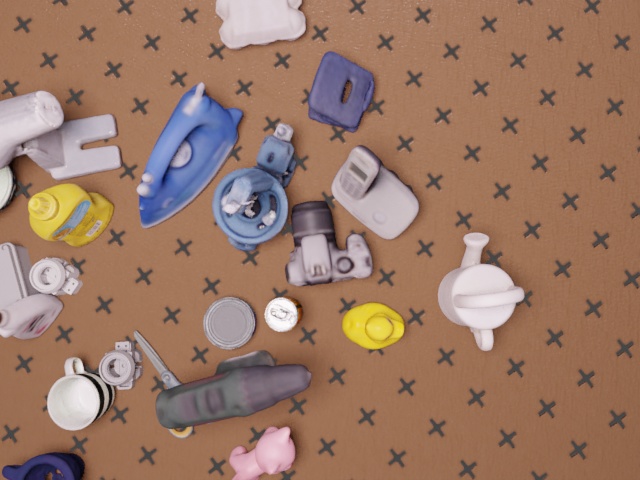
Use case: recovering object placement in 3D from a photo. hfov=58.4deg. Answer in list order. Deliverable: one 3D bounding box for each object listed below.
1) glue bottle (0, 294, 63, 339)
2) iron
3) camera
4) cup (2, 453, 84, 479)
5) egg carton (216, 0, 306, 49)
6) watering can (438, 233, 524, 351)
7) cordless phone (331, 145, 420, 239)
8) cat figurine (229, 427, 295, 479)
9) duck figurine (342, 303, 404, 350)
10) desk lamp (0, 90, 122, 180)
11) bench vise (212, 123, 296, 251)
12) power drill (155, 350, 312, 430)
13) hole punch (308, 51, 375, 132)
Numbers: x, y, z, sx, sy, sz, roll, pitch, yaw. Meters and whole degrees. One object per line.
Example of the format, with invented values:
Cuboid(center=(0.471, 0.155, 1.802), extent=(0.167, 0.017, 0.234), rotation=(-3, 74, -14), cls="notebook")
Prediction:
Cuboid(center=(-0.471, 0.122, 0.895), extent=(0.037, 0.173, 0.078), rotation=(34, 86, 4), cls="glue bottle")
Cuboid(center=(-0.236, -0.136, 0.931), extent=(0.118, 0.141, 0.258), rotation=(30, 86, 4), cls="iron")
Cuboid(center=(0.009, 0.003, 0.936), extent=(0.143, 0.101, 0.137), rotation=(-9, 85, 0), cls="camera")
Cuboid(center=(-0.431, 0.374, 0.911), extent=(0.117, 0.095, 0.092), rotation=(16, 85, 2), cls="cup")
Cuboid(center=(-0.102, -0.388, 0.988), extent=(0.150, 0.069, 0.107), rotation=(-10, 85, 0), cls="egg carton")
Cuboid(center=(0.244, 0.080, 0.879), extent=(0.101, 0.194, 0.173), rotation=(-28, 85, -1), cls="watering can")
Cuboid(center=(0.091, -0.079, 0.900), extent=(0.147, 0.185, 0.094), rotation=(38, 87, 4), cls="cordless phone")
Cuboid(center=(-0.087, 0.344, 0.898), extent=(0.128, 0.118, 0.067), rotation=(-35, 85, -2), cls="cat figurine")
Cuboid(center=(0.088, 0.141, 0.930), extent=(0.104, 0.086, 0.077), rotation=(6, 85, 2), cls="duck figurine")
Cuboid(center=(-0.453, -0.168, 0.901), extent=(0.203, 0.213, 0.118), rotation=(-12, 85, 0), cls="desk lamp")
Cuboid(center=(-0.107, -0.091, 0.886), extent=(0.121, 0.220, 0.207), rotation=(5, 85, 2), cls="bench vise")
Cuboid(center=(-0.120, 0.220, 0.864), extent=(0.229, 0.208, 0.075), rotation=(-16, 85, -1), cls="power drill")
Cuboid(center=(0.037, -0.249, 0.963), extent=(0.101, 0.091, 0.109), rotation=(18, 85, 3), cls="hole punch")
